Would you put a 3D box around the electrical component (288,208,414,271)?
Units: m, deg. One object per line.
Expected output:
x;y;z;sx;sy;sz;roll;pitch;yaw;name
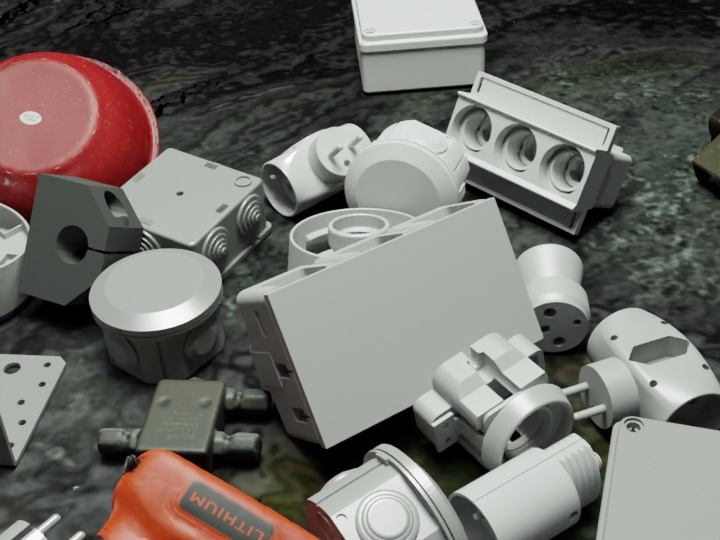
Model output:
0.000;0.000;0.701;0.099;0.064;0.099;-1;24;1;electrical component

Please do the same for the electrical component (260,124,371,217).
-0.023;-0.079;0.780;0.077;0.079;0.044;-30;89;-30;electrical component

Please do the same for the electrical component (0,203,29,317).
-0.266;-0.009;0.711;0.099;0.064;0.099;-2;38;2;electrical component

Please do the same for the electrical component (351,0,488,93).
0.050;-0.208;0.952;0.109;0.056;0.108;-5;38;-2;electrical component

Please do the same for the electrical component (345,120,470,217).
0.034;-0.060;0.744;0.080;0.080;0.051;10;34;17;electrical component

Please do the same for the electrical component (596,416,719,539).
0.167;0.131;0.505;0.109;0.056;0.108;8;39;14;electrical component

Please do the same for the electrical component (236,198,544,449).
0.016;0.027;0.616;0.150;0.089;0.062;-24;8;-24;electrical component

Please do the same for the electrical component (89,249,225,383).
-0.123;0.027;0.666;0.080;0.051;0.080;-2;38;2;electrical component

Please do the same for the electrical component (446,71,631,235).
0.127;-0.085;0.776;0.121;0.078;0.063;31;20;36;electrical component

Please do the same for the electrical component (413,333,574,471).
0.077;0.076;0.582;0.078;0.058;0.057;-30;44;-18;electrical component

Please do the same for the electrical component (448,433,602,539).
0.090;0.114;0.544;0.081;0.043;0.043;-24;42;-25;electrical component

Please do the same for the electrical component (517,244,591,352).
0.118;0.017;0.665;0.045;0.045;0.055;0;38;4;electrical component

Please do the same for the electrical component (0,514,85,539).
-0.168;0.147;0.517;0.083;0.047;0.076;23;45;30;electrical component

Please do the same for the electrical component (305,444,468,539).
0.013;0.127;0.504;0.051;0.080;0.080;-28;44;-21;electrical component

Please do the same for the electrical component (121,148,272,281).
-0.122;-0.035;0.748;0.100;0.048;0.099;20;46;23;electrical component

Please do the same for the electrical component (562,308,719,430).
0.149;0.065;0.602;0.079;0.043;0.077;-15;39;-14;electrical component
